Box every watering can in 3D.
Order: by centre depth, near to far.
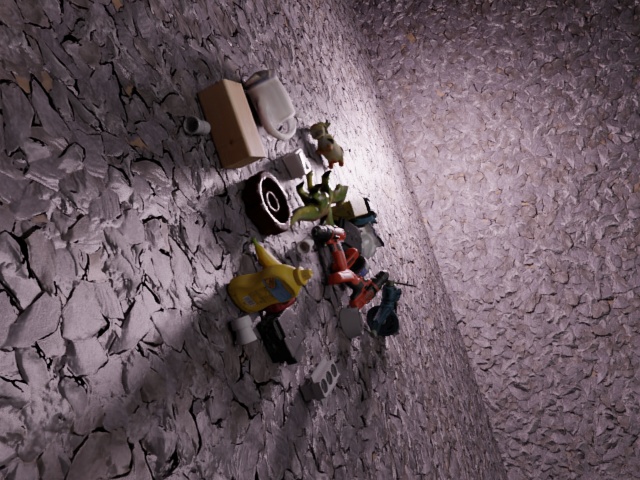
[{"bbox_3d":[-0.135,-0.437,1.641,0.103,0.222,0.354,-21,17,22],"label":"watering can"}]

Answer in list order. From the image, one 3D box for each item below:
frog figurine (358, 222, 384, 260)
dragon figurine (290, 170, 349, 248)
[{"bbox_3d":[0.146,0.021,1.946,0.162,0.135,0.123,-36,27,-31],"label":"frog figurine"},{"bbox_3d":[0.005,-0.085,1.691,0.122,0.419,0.238,-6,-55,30],"label":"dragon figurine"}]
